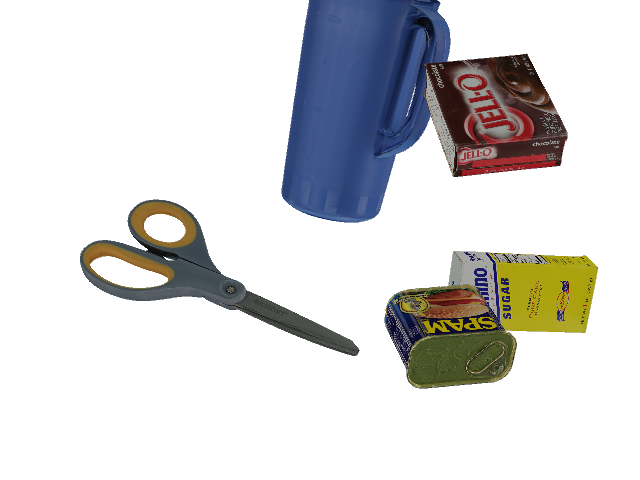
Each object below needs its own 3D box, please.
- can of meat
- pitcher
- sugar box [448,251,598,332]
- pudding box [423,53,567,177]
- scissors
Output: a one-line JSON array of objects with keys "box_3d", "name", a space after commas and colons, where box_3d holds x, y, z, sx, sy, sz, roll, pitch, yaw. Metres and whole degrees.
[{"box_3d": [0.117, 0.086, 0.986, 0.102, 0.057, 0.084, -3, 31, -14], "name": "can of meat"}, {"box_3d": [0.040, -0.143, 1.097, 0.145, 0.243, 0.149, 11, 17, -2], "name": "pitcher"}, {"box_3d": [0.247, 0.065, 1.323, 0.176, 0.093, 0.048, 1, 20, -11], "name": "sugar box"}, {"box_3d": [0.138, -0.103, 0.865, 0.090, 0.039, 0.113, -6, 43, -7], "name": "pudding box"}, {"box_3d": [-0.064, 0.021, 0.737, 0.202, 0.096, 0.016, 11, -40, 6], "name": "scissors"}]
